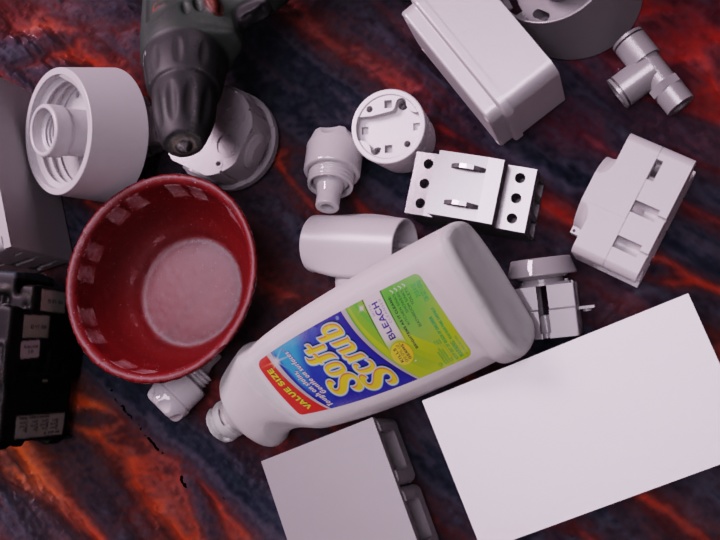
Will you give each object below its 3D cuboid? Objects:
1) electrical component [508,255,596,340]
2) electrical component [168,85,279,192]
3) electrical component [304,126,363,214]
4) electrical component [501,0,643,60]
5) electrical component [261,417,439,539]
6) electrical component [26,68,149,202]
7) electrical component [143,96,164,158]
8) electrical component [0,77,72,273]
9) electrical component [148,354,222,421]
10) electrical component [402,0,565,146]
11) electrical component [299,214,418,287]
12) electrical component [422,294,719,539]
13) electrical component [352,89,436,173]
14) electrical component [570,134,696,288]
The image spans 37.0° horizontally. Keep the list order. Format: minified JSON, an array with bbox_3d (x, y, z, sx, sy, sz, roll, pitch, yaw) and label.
[{"bbox_3d":[0.129,0.019,0.751,0.066,0.048,0.055,-7,89,16],"label":"electrical component"},{"bbox_3d":[-0.108,-0.104,0.835,0.080,0.051,0.080,-2,82,17],"label":"electrical component"},{"bbox_3d":[-0.021,-0.073,0.802,0.043,0.043,0.062,-2,61,17],"label":"electrical component"},{"bbox_3d":[0.148,-0.208,0.777,0.099,0.064,0.099,-8,72,27],"label":"electrical component"},{"bbox_3d":[0.004,0.189,0.758,0.089,0.062,0.150,-23,77,13],"label":"electrical component"},{"bbox_3d":[-0.222,-0.107,0.843,0.108,0.060,0.108,2,93,44],"label":"electrical component"},{"bbox_3d":[-0.179,-0.123,0.868,0.035,0.035,0.061,-25,75,13],"label":"electrical component"},{"bbox_3d":[-0.295,-0.074,0.868,0.062,0.089,0.150,-17,78,14],"label":"electrical component"},{"bbox_3d":[-0.132,0.085,0.829,0.035,0.035,0.061,39,76,18],"label":"electrical component"},{"bbox_3d":[0.088,-0.152,0.768,0.057,0.078,0.113,-38,74,6],"label":"electrical component"},{"bbox_3d":[0.000,0.000,0.791,0.077,0.044,0.079,4,101,29],"label":"electrical component"},{"bbox_3d":[0.152,0.101,0.721,0.186,0.060,0.105,-24,81,13],"label":"electrical component"},{"bbox_3d":[0.027,-0.100,0.796,0.055,0.047,0.055,-2,82,17],"label":"electrical component"},{"bbox_3d":[0.184,-0.042,0.738,0.056,0.050,0.089,27,91,18],"label":"electrical component"}]
